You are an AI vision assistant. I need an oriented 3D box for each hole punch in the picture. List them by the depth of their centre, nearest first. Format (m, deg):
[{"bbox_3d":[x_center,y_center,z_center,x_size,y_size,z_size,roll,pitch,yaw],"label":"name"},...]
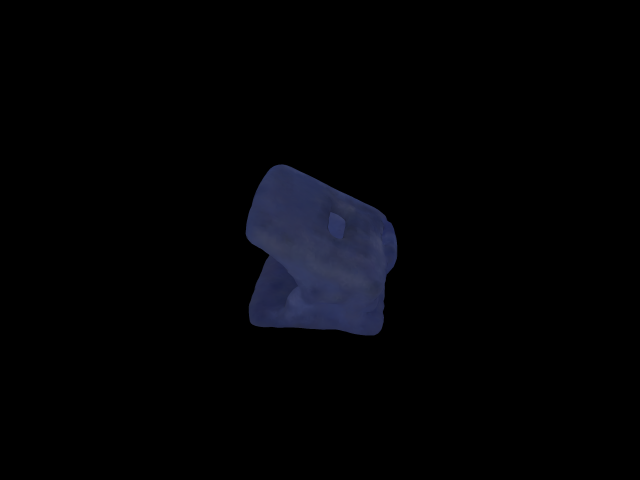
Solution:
[{"bbox_3d":[0.004,0.001,0.400,0.101,0.091,0.108,3,32,5],"label":"hole punch"}]
